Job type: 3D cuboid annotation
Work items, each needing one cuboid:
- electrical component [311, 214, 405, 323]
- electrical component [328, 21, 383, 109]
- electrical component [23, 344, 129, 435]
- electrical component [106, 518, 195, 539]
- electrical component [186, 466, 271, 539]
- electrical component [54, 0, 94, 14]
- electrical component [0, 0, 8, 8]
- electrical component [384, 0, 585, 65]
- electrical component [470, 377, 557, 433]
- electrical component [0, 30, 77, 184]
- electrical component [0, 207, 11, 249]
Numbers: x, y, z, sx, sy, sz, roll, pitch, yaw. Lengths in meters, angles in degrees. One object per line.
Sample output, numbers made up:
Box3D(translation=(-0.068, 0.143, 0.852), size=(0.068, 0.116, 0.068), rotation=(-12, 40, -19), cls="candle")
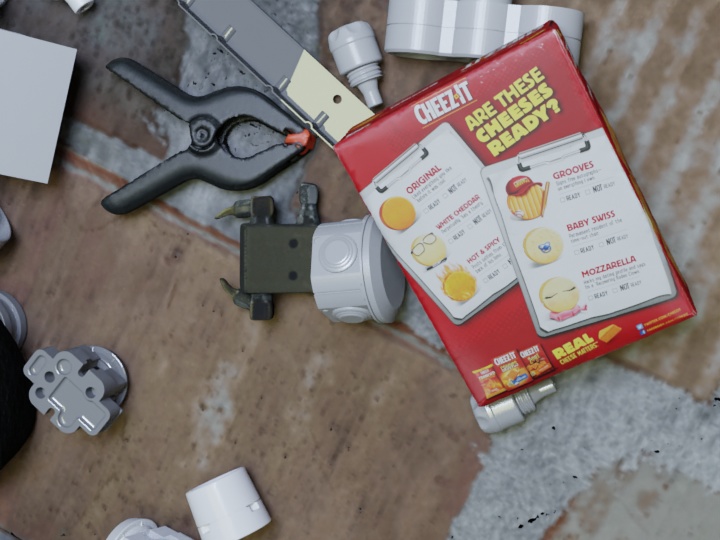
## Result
Box3D(translation=(0.000, 0.000, 0.783), size=(0.051, 0.080, 0.080), rotation=(-5, 94, 18), cls="electrical component")
Box3D(translation=(0.001, -0.150, 0.792), size=(0.035, 0.035, 0.061), rotation=(-20, 93, 14), cls="electrical component")
Box3D(translation=(-0.219, 0.091, 0.851), size=(0.078, 0.057, 0.058), rotation=(41, 102, 6), cls="electrical component")
Box3D(translation=(-0.166, 0.230, 0.845), size=(0.057, 0.078, 0.058), rotation=(18, 99, 32), cls="electrical component")
Box3D(translation=(-0.103, 0.184, 0.835), size=(0.055, 0.055, 0.047), rotation=(-25, 85, 14), cls="electrical component")
Box3D(translation=(-0.232, -0.228, 0.833), size=(0.048, 0.048, 0.062), rotation=(-35, 94, 13), cls="electrical component")
Box3D(translation=(-0.309, -0.232, 0.843), size=(0.058, 0.057, 0.078), rotation=(-39, 86, 13), cls="electrical component")
Box3D(translation=(0.089, -0.184, 0.760), size=(0.138, 0.052, 0.073), rotation=(7, 96, 12), cls="electrical component")
Box3D(translation=(0.114, 0.095, 0.788), size=(0.061, 0.035, 0.035), rotation=(-24, 89, 11), cls="electrical component")
Box3D(translation=(-0.322, -0.139, 0.807), size=(0.186, 0.060, 0.105), rotation=(11, 99, -27), cls="electrical component")
Box3D(translation=(-0.327, -0.042, 0.844), size=(0.064, 0.099, 0.099), rotation=(-39, 86, 7), cls="electrical component")
